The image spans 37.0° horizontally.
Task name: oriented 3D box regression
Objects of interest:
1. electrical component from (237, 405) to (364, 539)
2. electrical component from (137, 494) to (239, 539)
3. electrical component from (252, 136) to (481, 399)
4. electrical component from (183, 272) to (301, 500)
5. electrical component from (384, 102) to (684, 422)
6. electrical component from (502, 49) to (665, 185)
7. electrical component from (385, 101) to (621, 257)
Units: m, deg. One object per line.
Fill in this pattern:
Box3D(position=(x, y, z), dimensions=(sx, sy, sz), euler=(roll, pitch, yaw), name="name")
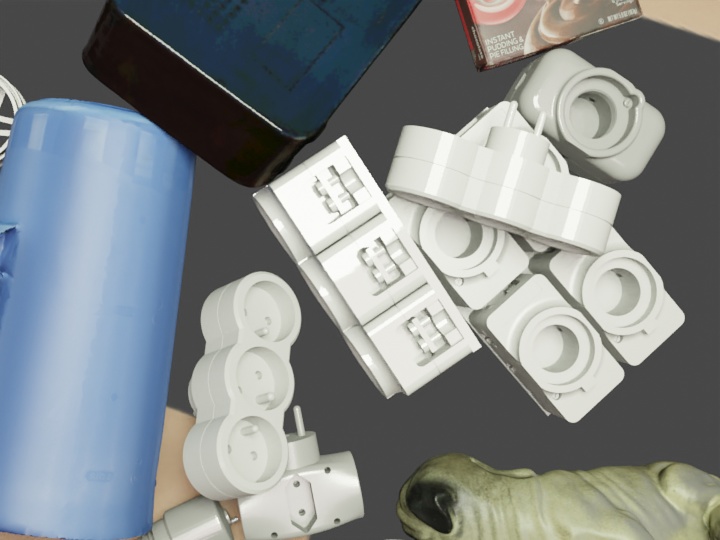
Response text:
Box3D(position=(-0.043, 0.128, 0.691), dimensions=(0.077, 0.043, 0.079), euler=(-11, 91, -8), name="electrical component")
Box3D(position=(-0.116, 0.171, 0.682), dimensions=(0.078, 0.040, 0.040), euler=(-24, 94, -7), name="electrical component")
Box3D(position=(0.000, 0.000, 0.672), dimensions=(0.062, 0.089, 0.150), euler=(-34, 95, -6), name="electrical component")
Box3D(position=(-0.082, 0.074, 0.672), dimensions=(0.052, 0.074, 0.138), euler=(22, 61, -35), name="electrical component")
Box3D(position=(0.111, -0.005, 0.703), dimensions=(0.105, 0.060, 0.186), euler=(-42, 96, -6), name="electrical component")
Box3D(position=(0.147, -0.100, 0.707), dimensions=(0.095, 0.059, 0.053), euler=(32, 86, -8), name="electrical component")
Box3D(position=(0.090, -0.063, 0.640), dimensions=(0.138, 0.052, 0.073), euler=(17, 88, -8), name="electrical component")
